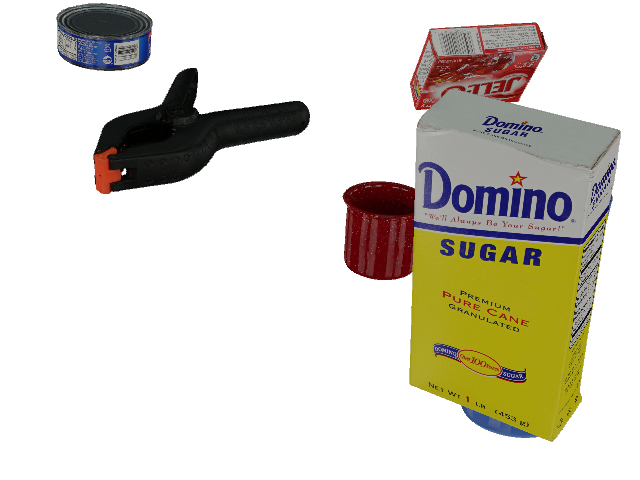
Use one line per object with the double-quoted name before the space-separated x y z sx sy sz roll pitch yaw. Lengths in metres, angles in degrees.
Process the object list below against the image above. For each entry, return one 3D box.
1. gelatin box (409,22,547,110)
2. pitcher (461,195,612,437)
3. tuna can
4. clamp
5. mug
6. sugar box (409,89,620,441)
"gelatin box" 0.120 -0.133 0.823 0.089 0.030 0.073 -5 -24 -11
"pitcher" 0.186 0.062 1.012 0.149 0.243 0.145 5 21 9
"tuna can" -0.197 -0.186 0.975 0.086 0.034 0.086 6 31 -4
"clamp" -0.104 -0.082 0.767 0.120 0.039 0.171 22 34 38
"mug" 0.080 -0.008 1.167 0.117 0.081 0.093 5 27 4
"sugar box" 0.096 0.016 0.558 0.093 0.176 0.048 18 42 27
